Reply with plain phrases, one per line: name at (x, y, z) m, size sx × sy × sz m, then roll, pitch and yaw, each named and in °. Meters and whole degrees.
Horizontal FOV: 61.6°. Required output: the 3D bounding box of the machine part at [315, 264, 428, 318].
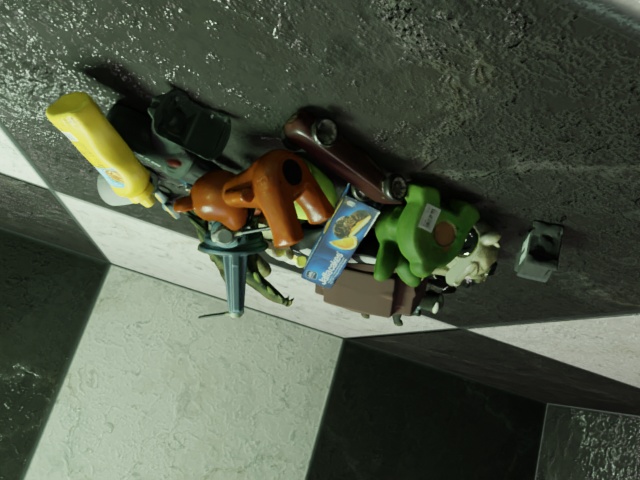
machine part at (0.104, 0.072, 1.053) m, size 0.202 × 0.087 × 0.201 m, roll 10°, pitch -163°, yaw 20°

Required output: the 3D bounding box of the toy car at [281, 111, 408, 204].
toy car at (0.038, -0.108, 0.727) m, size 0.202 × 0.053 × 0.089 m, roll 31°, pitch 164°, yaw -30°

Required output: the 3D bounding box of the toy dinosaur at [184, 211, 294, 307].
toy dinosaur at (-0.188, 0.023, 1.133) m, size 0.472 × 0.105 × 0.198 m, roll 37°, pitch 161°, yaw 33°

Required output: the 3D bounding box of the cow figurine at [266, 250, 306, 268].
cow figurine at (-0.108, 0.008, 1.267) m, size 0.167 × 0.068 × 0.098 m, roll 27°, pitch 168°, yaw -30°

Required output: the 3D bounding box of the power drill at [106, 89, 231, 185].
power drill at (-0.206, -0.146, 0.823) m, size 0.232 × 0.086 × 0.207 m, roll 27°, pitch 169°, yaw -25°

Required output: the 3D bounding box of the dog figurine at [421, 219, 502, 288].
dog figurine at (0.265, 0.024, 0.905) m, size 0.190 × 0.121 × 0.172 m, roll 11°, pitch 175°, yaw -38°

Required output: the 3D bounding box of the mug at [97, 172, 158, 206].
mug at (-0.388, -0.109, 1.123) m, size 0.107 × 0.081 × 0.109 m, roll -2°, pitch 154°, yaw 26°

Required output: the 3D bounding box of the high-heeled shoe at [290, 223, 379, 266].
high-heeled shoe at (0.067, 0.020, 1.011) m, size 0.248 × 0.086 × 0.145 m, roll 20°, pitch 151°, yaw -27°

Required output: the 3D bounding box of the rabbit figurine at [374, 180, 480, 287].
rabbit figurine at (0.145, -0.007, 0.837) m, size 0.121 × 0.159 × 0.170 m, roll 12°, pitch -177°, yaw -22°

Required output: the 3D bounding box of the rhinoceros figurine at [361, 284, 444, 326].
rhinoceros figurine at (0.175, 0.128, 1.180) m, size 0.190 × 0.073 × 0.112 m, roll 9°, pitch 133°, yaw -8°

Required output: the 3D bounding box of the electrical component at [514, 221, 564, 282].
electrical component at (0.338, 0.026, 0.839) m, size 0.048 × 0.075 × 0.119 m, roll 13°, pitch 160°, yaw 15°

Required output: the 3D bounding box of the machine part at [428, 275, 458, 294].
machine part at (0.256, 0.082, 1.193) m, size 0.138 × 0.039 × 0.084 m, roll 29°, pitch 155°, yaw -34°

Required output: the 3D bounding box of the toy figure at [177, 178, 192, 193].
toy figure at (-0.219, -0.103, 1.000) m, size 0.064 × 0.058 × 0.154 m, roll 36°, pitch 173°, yaw 17°

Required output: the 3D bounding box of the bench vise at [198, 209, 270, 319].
bench vise at (-0.145, 0.025, 0.914) m, size 0.129 × 0.240 × 0.224 m, roll -2°, pitch -167°, yaw -15°

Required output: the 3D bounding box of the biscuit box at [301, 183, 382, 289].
biscuit box at (0.034, -0.006, 0.882) m, size 0.059 × 0.063 × 0.202 m, roll 24°, pitch 130°, yaw -5°

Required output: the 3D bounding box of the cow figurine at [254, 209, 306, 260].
cow figurine at (-0.075, -0.025, 1.087) m, size 0.127 × 0.085 × 0.195 m, roll 21°, pitch 160°, yaw -10°

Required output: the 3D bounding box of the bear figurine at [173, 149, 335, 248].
bear figurine at (-0.100, -0.049, 0.752) m, size 0.196 × 0.120 × 0.131 m, roll -19°, pitch 103°, yaw 38°
